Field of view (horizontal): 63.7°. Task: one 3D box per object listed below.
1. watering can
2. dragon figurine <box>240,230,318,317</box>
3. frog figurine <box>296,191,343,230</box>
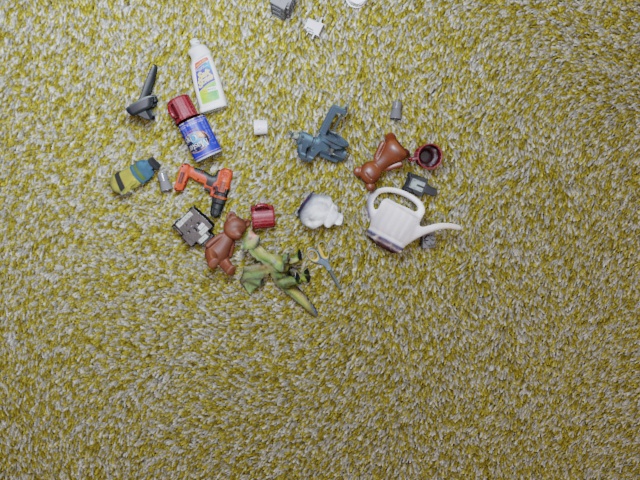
[{"bbox_3d":[0.315,-0.049,1.877,0.349,0.104,0.224,30,94,12],"label":"watering can"},{"bbox_3d":[-0.172,0.143,1.895,0.242,0.125,0.403,-10,115,16],"label":"dragon figurine"},{"bbox_3d":[0.006,-0.094,1.861,0.160,0.121,0.139,32,75,3],"label":"frog figurine"}]
